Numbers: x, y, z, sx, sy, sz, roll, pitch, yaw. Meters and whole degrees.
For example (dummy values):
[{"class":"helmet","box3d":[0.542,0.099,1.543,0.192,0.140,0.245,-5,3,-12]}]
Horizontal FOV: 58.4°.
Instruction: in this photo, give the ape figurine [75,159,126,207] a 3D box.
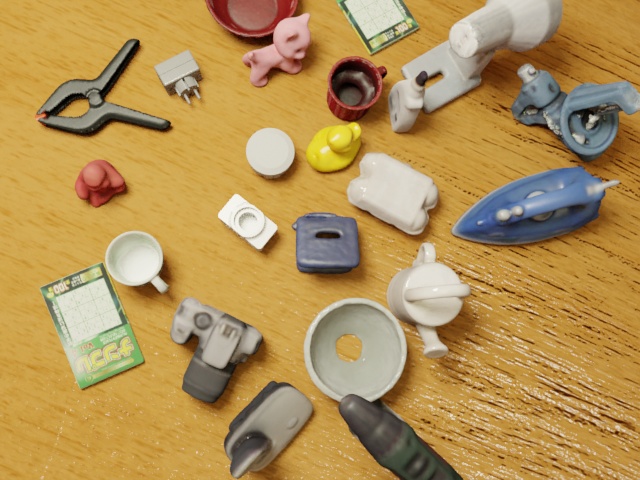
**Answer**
[{"class":"ape figurine","box3d":[-0.356,-0.097,0.918,0.078,0.092,0.076,3,83,-5]}]

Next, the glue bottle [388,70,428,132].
[{"class":"glue bottle","box3d":[0.149,-0.238,0.945,0.037,0.173,0.078,-5,84,-6]}]

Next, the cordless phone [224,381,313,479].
[{"class":"cordless phone","box3d":[-0.077,0.289,0.856,0.094,0.185,0.148,40,81,0]}]

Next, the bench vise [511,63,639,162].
[{"class":"bench vise","box3d":[0.422,-0.218,0.948,0.207,0.219,0.121,20,82,-3]}]

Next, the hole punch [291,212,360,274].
[{"class":"hole punch","box3d":[0.009,0.003,0.945,0.108,0.091,0.101,1,83,-6]}]

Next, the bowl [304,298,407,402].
[{"class":"bowl","box3d":[0.054,0.178,0.938,0.167,0.074,0.167,1,83,-6]}]

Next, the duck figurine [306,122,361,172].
[{"class":"duck figurine","box3d":[0.026,-0.163,0.968,0.104,0.086,0.077,-32,87,-8]}]

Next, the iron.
[{"class":"iron","box3d":[0.360,-0.054,0.962,0.258,0.141,0.119,-17,85,-7]}]

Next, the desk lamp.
[{"class":"desk lamp","box3d":[0.264,-0.325,0.947,0.203,0.213,0.118,-32,87,-8]}]

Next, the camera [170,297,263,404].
[{"class":"camera","box3d":[-0.178,0.177,0.901,0.143,0.100,0.137,25,82,-2]}]

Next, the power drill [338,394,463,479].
[{"class":"power drill","box3d":[0.106,0.302,0.862,0.229,0.208,0.076,40,81,0]}]

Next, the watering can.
[{"class":"watering can","box3d":[0.176,0.093,0.900,0.101,0.194,0.173,-23,86,-8]}]

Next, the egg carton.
[{"class":"egg carton","box3d":[0.125,-0.081,0.977,0.150,0.069,0.107,27,82,-2]}]

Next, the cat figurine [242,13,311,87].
[{"class":"cat figurine","box3d":[-0.067,-0.325,0.961,0.128,0.117,0.067,-26,86,-8]}]
